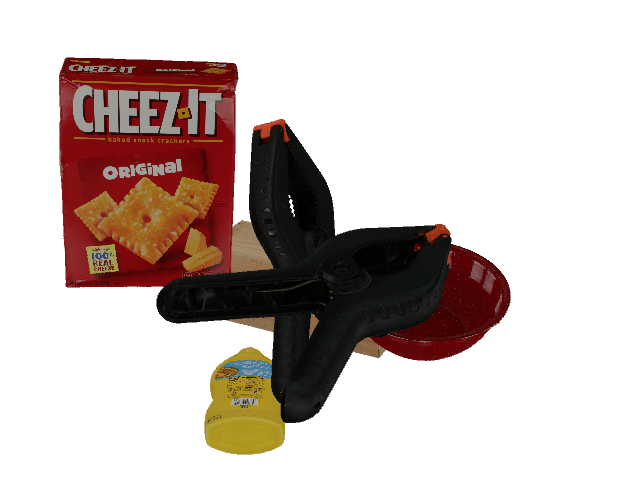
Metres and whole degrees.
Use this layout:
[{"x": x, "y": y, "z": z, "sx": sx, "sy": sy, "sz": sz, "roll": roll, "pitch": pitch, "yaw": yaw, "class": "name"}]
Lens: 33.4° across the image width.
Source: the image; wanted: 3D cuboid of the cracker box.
[{"x": -0.164, "y": -0.061, "z": 1.025, "sx": 0.164, "sy": 0.214, "sz": 0.072, "roll": 1, "pitch": 23, "yaw": -8, "class": "cracker box"}]

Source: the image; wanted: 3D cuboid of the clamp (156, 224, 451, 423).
[{"x": 0.012, "y": 0.036, "z": 0.569, "sx": 0.171, "sy": 0.039, "sz": 0.120, "roll": -19, "pitch": 44, "yaw": -25, "class": "clamp"}]

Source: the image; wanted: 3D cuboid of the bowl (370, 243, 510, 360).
[{"x": 0.098, "y": 0.065, "z": 1.020, "sx": 0.162, "sy": 0.055, "sz": 0.162, "roll": 1, "pitch": 34, "yaw": -1, "class": "bowl"}]

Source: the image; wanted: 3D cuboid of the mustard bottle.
[{"x": -0.092, "y": 0.191, "z": 1.348, "sx": 0.096, "sy": 0.058, "sz": 0.191, "roll": -2, "pitch": 26, "yaw": -1, "class": "mustard bottle"}]

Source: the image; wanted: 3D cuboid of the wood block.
[{"x": -0.015, "y": 0.051, "z": 1.178, "sx": 0.206, "sy": 0.091, "sz": 0.090, "roll": 13, "pitch": 24, "yaw": 19, "class": "wood block"}]

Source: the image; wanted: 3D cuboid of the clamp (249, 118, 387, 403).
[{"x": -0.007, "y": 0.009, "z": 0.841, "sx": 0.036, "sy": 0.210, "sz": 0.164, "roll": -11, "pitch": 2, "yaw": 31, "class": "clamp"}]
